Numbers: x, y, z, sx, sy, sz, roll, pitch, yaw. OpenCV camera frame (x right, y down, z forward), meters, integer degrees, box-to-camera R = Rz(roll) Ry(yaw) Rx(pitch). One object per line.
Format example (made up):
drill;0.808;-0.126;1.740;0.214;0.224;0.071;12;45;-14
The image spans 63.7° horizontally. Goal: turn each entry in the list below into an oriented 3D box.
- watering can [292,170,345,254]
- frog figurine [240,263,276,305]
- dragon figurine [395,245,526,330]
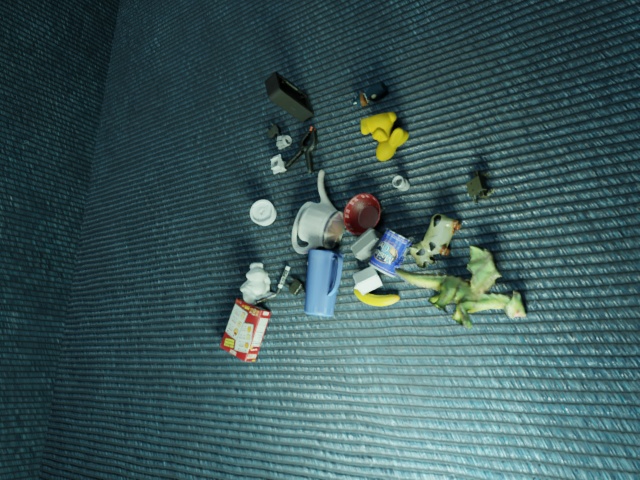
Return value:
watering can;0.006;-0.101;2.012;0.226;0.349;0.103;18;-6;38
frog figurine;-0.264;0.178;2.097;0.138;0.161;0.121;-18;-12;-33
dragon figurine;0.446;0.126;1.607;0.415;0.242;0.121;39;2;30
